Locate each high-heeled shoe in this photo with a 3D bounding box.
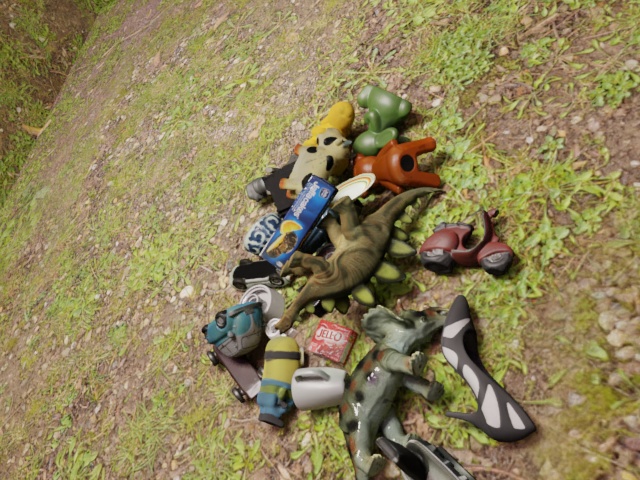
[{"bbox_3d":[0.284,0.204,0.900,0.145,0.086,0.249,-6,62,30],"label":"high-heeled shoe"}]

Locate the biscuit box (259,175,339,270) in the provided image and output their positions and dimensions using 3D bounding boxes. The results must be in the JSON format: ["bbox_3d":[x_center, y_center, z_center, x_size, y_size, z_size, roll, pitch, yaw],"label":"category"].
[{"bbox_3d":[-0.041,-0.036,1.098,0.059,0.063,0.202,34,98,7],"label":"biscuit box"}]

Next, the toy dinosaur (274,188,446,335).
[{"bbox_3d":[0.082,0.016,1.070,0.471,0.198,0.105,-49,4,-20],"label":"toy dinosaur"}]

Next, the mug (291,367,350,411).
[{"bbox_3d":[0.004,0.279,1.048,0.107,0.109,0.081,-11,37,20],"label":"mug"}]

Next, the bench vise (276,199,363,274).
[{"bbox_3d":[-0.008,-0.012,1.219,0.224,0.128,0.240,5,47,48],"label":"bench vise"}]

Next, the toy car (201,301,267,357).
[{"bbox_3d":[-0.185,0.205,1.181,0.161,0.109,0.103,-40,70,39],"label":"toy car"}]

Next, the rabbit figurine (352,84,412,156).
[{"bbox_3d":[0.153,-0.266,1.308,0.159,0.121,0.170,37,105,39],"label":"rabbit figurine"}]

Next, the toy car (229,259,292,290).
[{"bbox_3d":[-0.140,0.081,1.320,0.202,0.056,0.073,-9,50,32],"label":"toy car"}]

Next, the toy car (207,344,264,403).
[{"bbox_3d":[-0.183,0.288,1.217,0.089,0.053,0.202,-36,44,-16],"label":"toy car"}]

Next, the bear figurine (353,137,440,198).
[{"bbox_3d":[0.164,-0.158,1.223,0.196,0.132,0.120,173,89,-68],"label":"bear figurine"}]

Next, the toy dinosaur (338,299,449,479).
[{"bbox_3d":[0.102,0.280,0.968,0.404,0.131,0.192,-60,31,-3],"label":"toy dinosaur"}]

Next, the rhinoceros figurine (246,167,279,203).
[{"bbox_3d":[-0.107,-0.152,1.413,0.190,0.112,0.073,-14,88,14],"label":"rhinoceros figurine"}]

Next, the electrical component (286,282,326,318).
[{"bbox_3d":[-0.014,0.133,1.193,0.119,0.047,0.075,-43,45,6],"label":"electrical component"}]

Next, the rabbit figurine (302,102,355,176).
[{"bbox_3d":[0.041,-0.269,1.357,0.162,0.122,0.173,-65,-1,-64],"label":"rabbit figurine"}]

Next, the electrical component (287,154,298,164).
[{"bbox_3d":[-0.065,-0.209,1.476,0.063,0.021,0.094,9,69,41],"label":"electrical component"}]

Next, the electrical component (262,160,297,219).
[{"bbox_3d":[-0.060,-0.129,1.322,0.134,0.058,0.115,-26,87,6],"label":"electrical component"}]

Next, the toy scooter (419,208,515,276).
[{"bbox_3d":[0.285,-0.001,1.035,0.184,0.075,0.135,1,63,35],"label":"toy scooter"}]

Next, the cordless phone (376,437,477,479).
[{"bbox_3d":[0.165,0.359,0.812,0.089,0.184,0.147,-48,44,-5],"label":"cordless phone"}]

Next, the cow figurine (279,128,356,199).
[{"bbox_3d":[0.002,-0.177,1.241,0.127,0.085,0.195,15,69,20],"label":"cow figurine"}]

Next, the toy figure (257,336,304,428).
[{"bbox_3d":[-0.084,0.289,1.114,0.082,0.089,0.180,0,60,30],"label":"toy figure"}]
